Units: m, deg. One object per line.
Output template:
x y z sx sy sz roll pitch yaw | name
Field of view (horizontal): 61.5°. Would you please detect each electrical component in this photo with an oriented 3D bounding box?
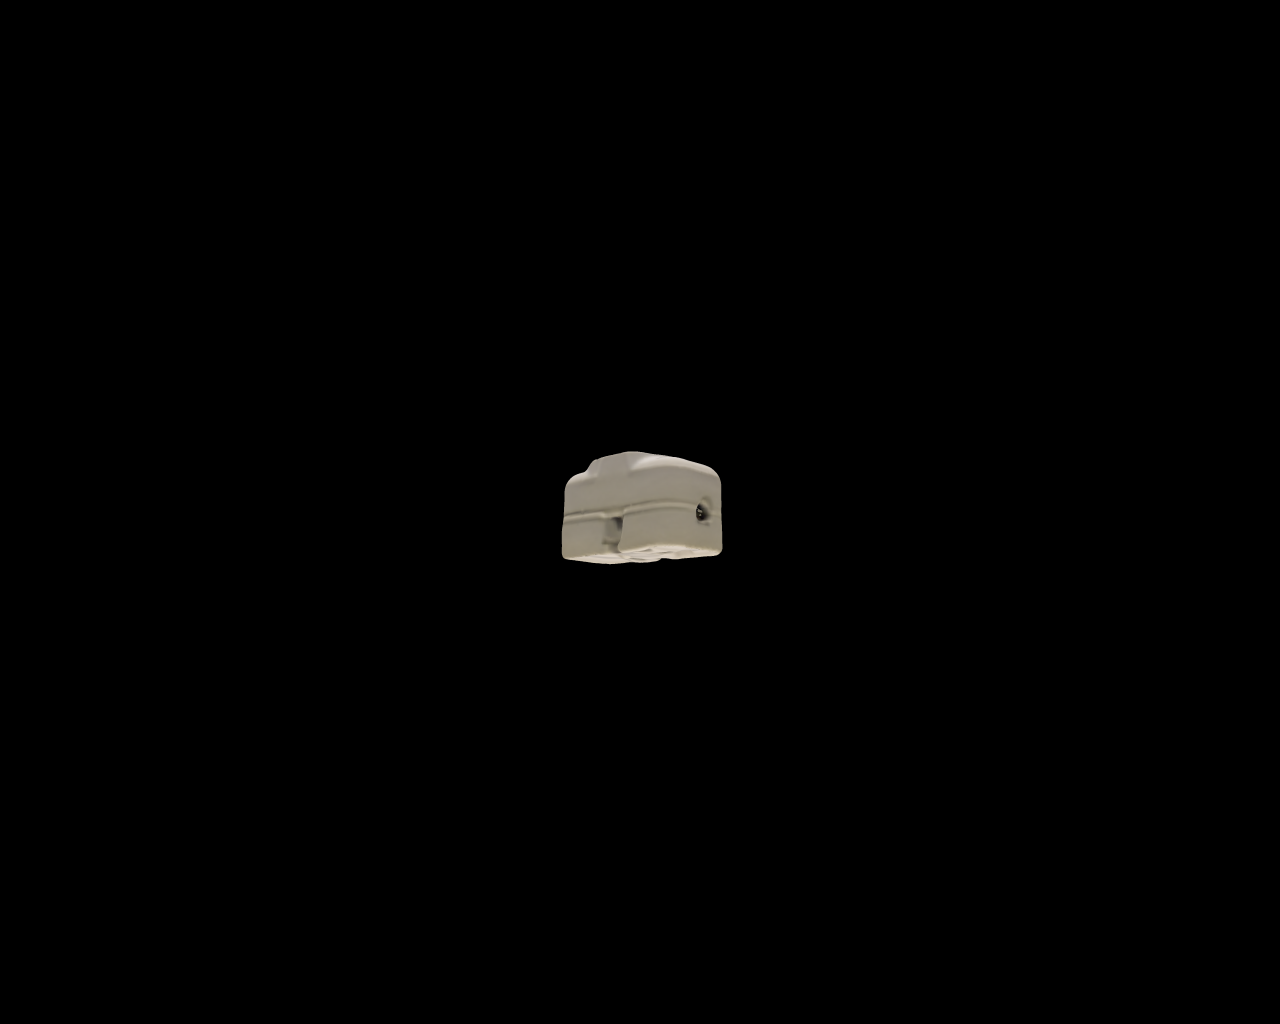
0.001 -0.003 0.650 0.095 0.059 0.054 -8 -13 39 | electrical component
